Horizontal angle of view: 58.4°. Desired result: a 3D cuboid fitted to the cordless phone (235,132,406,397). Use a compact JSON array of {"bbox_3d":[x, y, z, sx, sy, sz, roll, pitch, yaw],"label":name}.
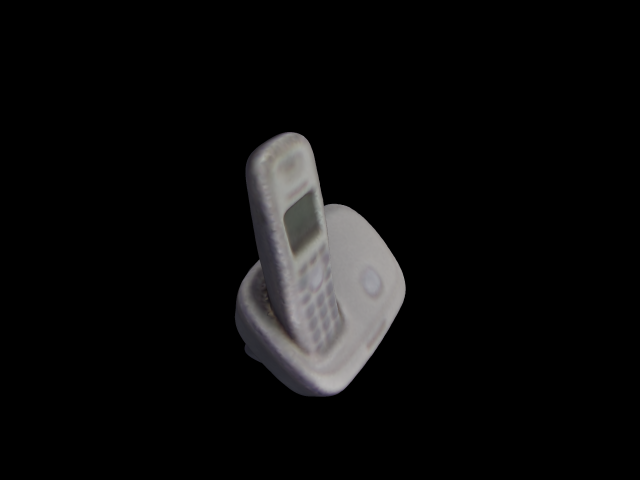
[{"bbox_3d":[0.004,0.001,0.400,0.094,0.185,0.148,17,40,22],"label":"cordless phone"}]
